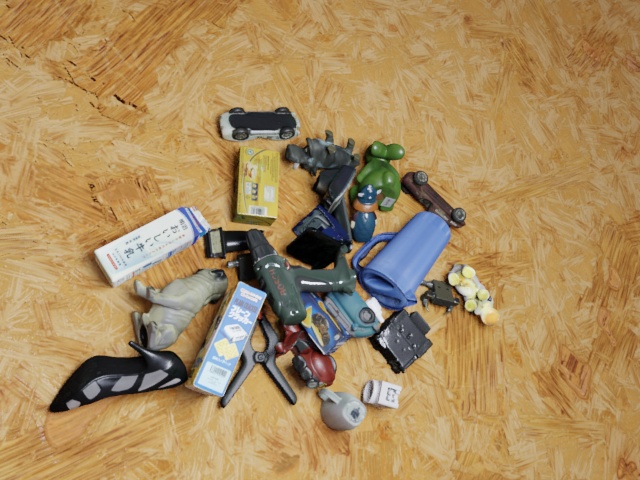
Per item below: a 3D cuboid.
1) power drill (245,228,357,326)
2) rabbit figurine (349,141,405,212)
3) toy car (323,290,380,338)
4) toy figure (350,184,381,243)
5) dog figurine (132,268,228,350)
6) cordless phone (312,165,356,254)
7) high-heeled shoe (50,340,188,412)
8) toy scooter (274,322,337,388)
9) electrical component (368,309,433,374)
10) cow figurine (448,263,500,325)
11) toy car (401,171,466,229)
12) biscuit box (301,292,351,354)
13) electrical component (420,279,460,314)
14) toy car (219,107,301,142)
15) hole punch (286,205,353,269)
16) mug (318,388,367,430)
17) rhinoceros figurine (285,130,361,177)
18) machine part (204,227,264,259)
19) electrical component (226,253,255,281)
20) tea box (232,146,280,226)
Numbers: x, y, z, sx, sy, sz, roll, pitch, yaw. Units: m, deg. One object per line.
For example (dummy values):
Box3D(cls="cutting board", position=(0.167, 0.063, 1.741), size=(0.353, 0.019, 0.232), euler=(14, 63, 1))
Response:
Box3D(cls="power drill", position=(-0.036, 0.060, 1.137), size=(0.207, 0.086, 0.232), euler=(-3, 56, -27))
Box3D(cls="rabbit figurine", position=(0.141, -0.181, 1.339), size=(0.121, 0.159, 0.170), euler=(5, 58, -8))
Box3D(cls="toy car", position=(0.058, 0.166, 1.223), size=(0.103, 0.109, 0.162), euler=(-39, 81, -7))
Box3D(cls="toy figure", position=(0.106, -0.067, 1.285), size=(0.064, 0.154, 0.058), euler=(-25, 41, -39))
Box3D(cls="dog figurine", position=(-0.278, 0.148, 1.117), size=(0.190, 0.121, 0.172), euler=(-2, 109, -38))
Box3D(cls="cordless phone", position=(0.051, -0.067, 1.259), size=(0.089, 0.146, 0.184), euler=(-10, 75, -14))
Box3D(cls="high-heeled shoe", position=(-0.383, 0.283, 1.036), size=(0.249, 0.086, 0.145), euler=(-35, 122, 10))
Box3D(cls="toy scooter", position=(-0.040, 0.246, 1.150), size=(0.075, 0.135, 0.184), euler=(-36, 83, 20))
Box3D(cls="electrical component", position=(0.198, 0.232, 1.276), size=(0.134, 0.058, 0.115), euler=(-41, 93, -24))
Box3D(cls="cow figurine", position=(0.389, 0.137, 1.361), size=(0.068, 0.098, 0.167), euler=(-33, 92, 11))
Box3D(cls="toy car", position=(0.291, -0.097, 1.387), size=(0.202, 0.089, 0.053), euler=(44, 66, -5))
Box3D(cls="biscuit box", position=(-0.022, 0.153, 1.176), size=(0.059, 0.062, 0.203), euler=(-44, 71, 9))
Box3D(cls="electrical component", position=(0.297, 0.143, 1.347), size=(0.102, 0.045, 0.078), euler=(11, 43, -19))
Box3D(cls="toy car", position=(-0.144, -0.279, 1.304), size=(0.202, 0.056, 0.073), euler=(-6, 71, -22))
Box3D(cls="hole punch", position=(-0.003, -0.004, 1.238), size=(0.115, 0.142, 0.092), euler=(32, 40, -23))
Box3D(cls="mug", position=(0.049, 0.359, 1.158), size=(0.081, 0.107, 0.109), euler=(-41, 93, -26))
Box3D(cls="rhinoceros figurine", position=(0.007, -0.207, 1.312), size=(0.190, 0.112, 0.073), euler=(5, 55, -31))
Box3D(cls="machine part", position=(-0.192, 0.003, 1.215), size=(0.139, 0.039, 0.084), euler=(-8, 69, -20))
Box3D(cls="electrical component", position=(-0.163, 0.062, 1.201), size=(0.094, 0.021, 0.063), euler=(-9, 114, -26))
Box3D(cls="tea box", position=(-0.149, -0.124, 1.248), size=(0.098, 0.068, 0.169), euler=(8, 71, -18))
